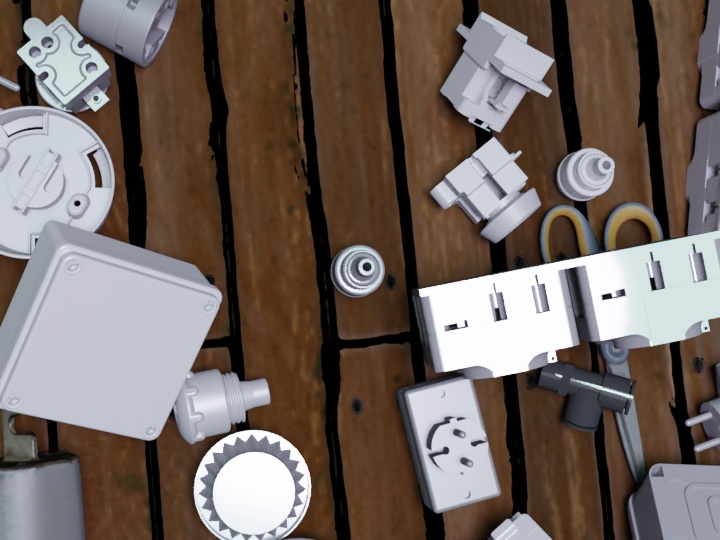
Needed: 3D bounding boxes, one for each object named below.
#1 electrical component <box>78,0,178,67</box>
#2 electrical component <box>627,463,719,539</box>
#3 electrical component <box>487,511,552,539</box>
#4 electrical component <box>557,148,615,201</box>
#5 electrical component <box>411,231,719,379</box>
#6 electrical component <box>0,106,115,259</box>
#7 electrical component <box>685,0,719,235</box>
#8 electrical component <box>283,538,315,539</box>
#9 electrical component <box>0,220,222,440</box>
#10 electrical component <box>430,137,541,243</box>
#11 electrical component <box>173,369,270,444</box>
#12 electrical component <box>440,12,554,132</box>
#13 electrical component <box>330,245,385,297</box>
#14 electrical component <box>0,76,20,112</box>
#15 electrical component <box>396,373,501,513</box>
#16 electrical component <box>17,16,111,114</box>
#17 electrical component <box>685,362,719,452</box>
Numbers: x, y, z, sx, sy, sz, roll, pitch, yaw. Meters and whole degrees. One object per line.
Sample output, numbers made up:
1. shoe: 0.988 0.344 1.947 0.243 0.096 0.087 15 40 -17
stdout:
1. electrical component: -0.153 -0.169 0.710 0.047 0.055 0.055 25 83 -2
2. electrical component: 0.244 0.179 0.723 0.113 0.057 0.078 3 48 -5
3. electrical component: 0.083 0.222 0.705 0.121 0.063 0.079 -40 51 -8
4. electrical component: 0.159 -0.067 0.741 0.035 0.061 0.035 0 86 -8
5. electrical component: 0.132 0.024 0.698 0.186 0.105 0.060 -11 89 0
6. electrical component: -0.207 -0.054 0.689 0.099 0.064 0.099 0 87 -8
7. electrical component: 0.299 -0.109 0.764 0.105 0.060 0.186 7 85 -7
8. electrical component: -0.042 0.225 0.691 0.108 0.060 0.108 -5 107 -16
9. electrical component: -0.158 0.039 0.662 0.109 0.056 0.108 19 102 -33
10. electrical component: 0.091 -0.052 0.740 0.066 0.048 0.055 -39 85 -8
11. electrical component: -0.091 0.086 0.707 0.062 0.048 0.048 -10 88 -15
12. electrical component: 0.090 -0.132 0.731 0.042 0.081 0.063 22 112 -29
13. electrical component: 0.000 0.000 0.715 0.035 0.061 0.035 1 86 -8
14. electrical component: -0.259 -0.125 0.695 0.076 0.047 0.083 26 83 -6
15. electrical component: 0.062 0.115 0.709 0.047 0.076 0.083 -14 88 -8
16. electrical component: -0.190 -0.130 0.701 0.048 0.055 0.066 -42 93 -8
17. electrical component: 0.266 0.104 0.754 0.079 0.044 0.077 -18 89 -9
